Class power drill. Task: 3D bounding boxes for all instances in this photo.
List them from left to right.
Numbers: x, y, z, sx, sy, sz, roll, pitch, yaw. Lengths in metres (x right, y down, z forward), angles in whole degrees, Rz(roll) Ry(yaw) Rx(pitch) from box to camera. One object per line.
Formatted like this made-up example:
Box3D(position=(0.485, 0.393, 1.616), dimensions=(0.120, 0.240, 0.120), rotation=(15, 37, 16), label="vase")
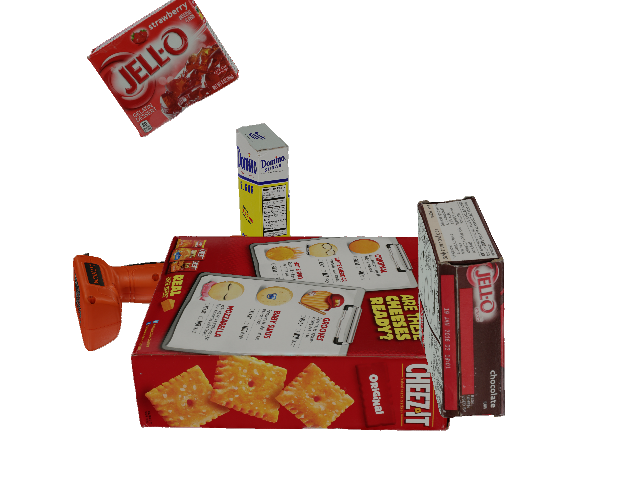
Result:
Box3D(position=(-0.120, 0.054, 0.951), dimensions=(0.187, 0.057, 0.185), rotation=(-4, 23, -19), label="power drill")

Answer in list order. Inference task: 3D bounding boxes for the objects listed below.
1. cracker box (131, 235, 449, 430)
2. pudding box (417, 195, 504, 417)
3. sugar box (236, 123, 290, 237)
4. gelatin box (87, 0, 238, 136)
Box3D(position=(-0.015, 0.064, 0.779), dimensions=(0.213, 0.072, 0.164), rotation=(1, 30, 3), label="cracker box")
Box3D(position=(0.078, 0.034, 0.596), dimensions=(0.039, 0.090, 0.113), rotation=(-3, 19, -1), label="pudding box")
Box3D(position=(-0.070, -0.045, 1.304), dimensions=(0.048, 0.176, 0.093), rotation=(-12, 26, -17), label="sugar box")
Box3D(position=(-0.117, -0.131, 0.797), dimensions=(0.089, 0.073, 0.030), rotation=(-30, 20, 8), label="gelatin box")
